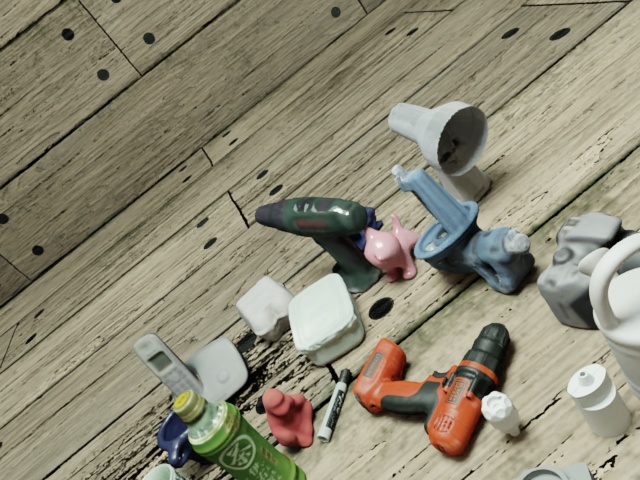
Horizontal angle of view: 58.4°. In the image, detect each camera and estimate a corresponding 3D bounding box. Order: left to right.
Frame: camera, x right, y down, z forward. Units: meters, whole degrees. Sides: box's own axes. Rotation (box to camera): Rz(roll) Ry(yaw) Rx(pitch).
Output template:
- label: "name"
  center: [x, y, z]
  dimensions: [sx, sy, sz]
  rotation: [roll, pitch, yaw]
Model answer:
- label: "camera"
  center: [0.355, 0.029, 0.692]
  dimensions: [0.143, 0.101, 0.136]
  rotation: [-49, 28, -21]

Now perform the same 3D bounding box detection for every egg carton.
- label: "egg carton"
  center: [-0.102, 0.135, 1.134]
  dimensions: [0.107, 0.069, 0.150]
  rotation: [-44, 27, -11]

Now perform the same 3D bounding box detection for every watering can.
- label: "watering can"
  center: [0.320, 0.070, 0.566]
  dimensions: [0.101, 0.194, 0.172]
  rotation: [-44, 27, -12]

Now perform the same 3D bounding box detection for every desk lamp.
- label: "desk lamp"
  center: [0.218, -0.153, 1.025]
  dimensions: [0.118, 0.214, 0.202]
  rotation: [-44, 27, -11]

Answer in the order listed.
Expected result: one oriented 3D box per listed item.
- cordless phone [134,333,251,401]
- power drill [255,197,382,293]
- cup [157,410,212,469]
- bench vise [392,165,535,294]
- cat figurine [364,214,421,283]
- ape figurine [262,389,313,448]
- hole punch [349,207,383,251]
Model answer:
- label: "cordless phone"
  center: [-0.229, 0.219, 1.030]
  dimensions: [0.147, 0.185, 0.094]
  rotation: [-38, 27, 1]
- label: "power drill"
  center: [0.010, 0.004, 1.045]
  dimensions: [0.228, 0.209, 0.076]
  rotation: [-10, 38, 43]
- label: "cup"
  center: [-0.201, 0.329, 0.922]
  dimensions: [0.091, 0.095, 0.117]
  rotation: [-30, 28, 16]
- label: "bench vise"
  center: [0.207, -0.031, 0.838]
  dimensions: [0.206, 0.220, 0.122]
  rotation: [-9, 39, 45]
- label: "cat figurine"
  center: [0.122, 0.010, 0.996]
  dimensions: [0.067, 0.118, 0.128]
  rotation: [-12, 36, 41]
- label: "ape figurine"
  center: [-0.052, 0.258, 0.852]
  dimensions: [0.075, 0.092, 0.078]
  rotation: [3, 48, 53]
- label: "hole punch"
  center: [0.056, -0.036, 1.181]
  dimensions: [0.108, 0.091, 0.101]
  rotation: [-2, 44, 50]
